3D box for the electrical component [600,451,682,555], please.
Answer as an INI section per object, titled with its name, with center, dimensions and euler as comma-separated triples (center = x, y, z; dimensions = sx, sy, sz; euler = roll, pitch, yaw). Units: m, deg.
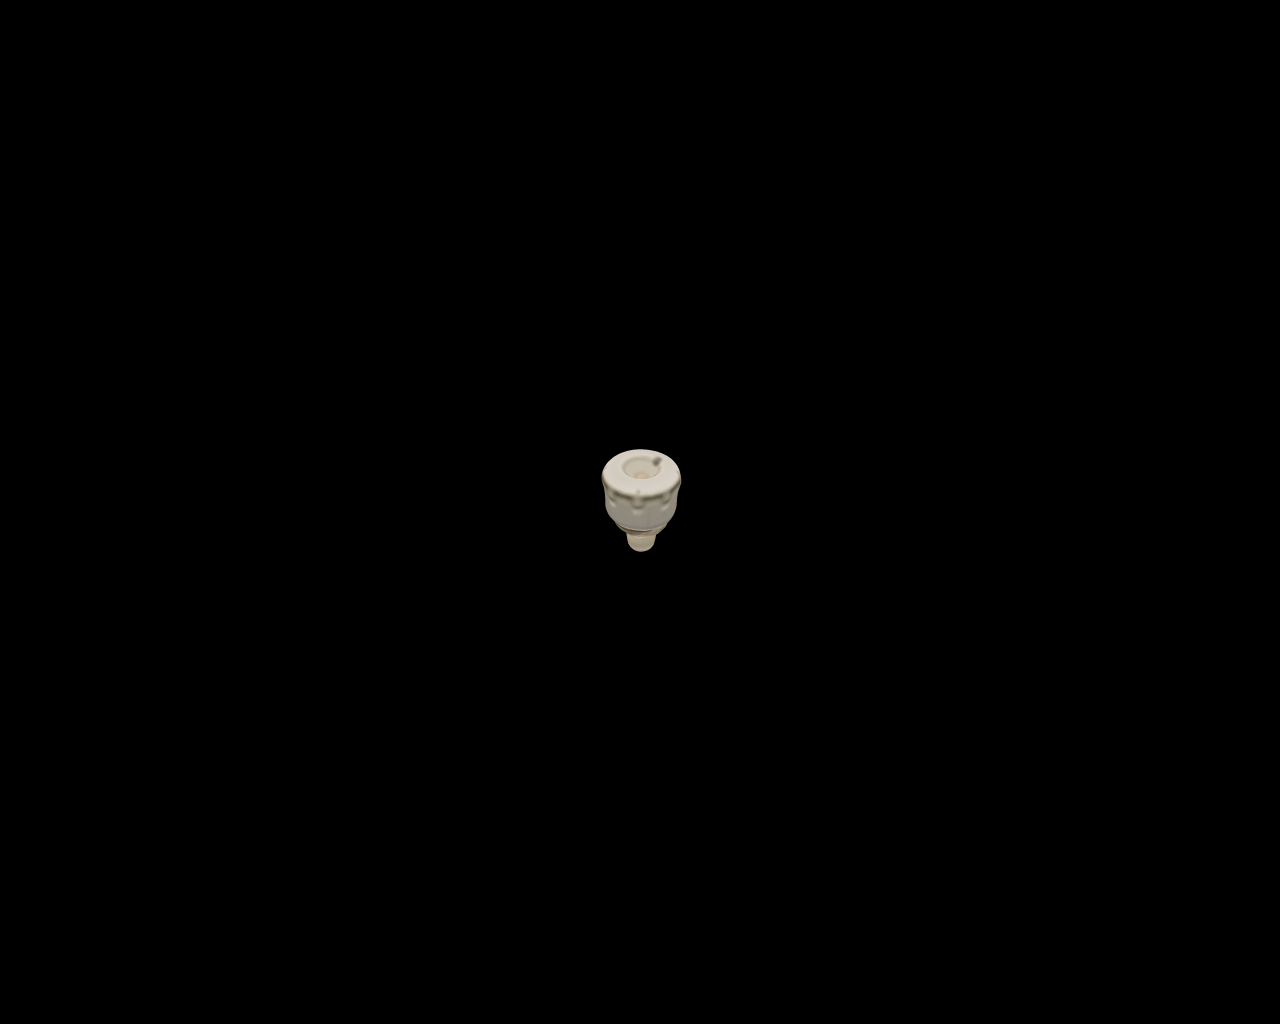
[electrical component]
center = 0.001, -0.003, 0.650
dimensions = 0.048, 0.062, 0.048
euler = 0, 37, 0
